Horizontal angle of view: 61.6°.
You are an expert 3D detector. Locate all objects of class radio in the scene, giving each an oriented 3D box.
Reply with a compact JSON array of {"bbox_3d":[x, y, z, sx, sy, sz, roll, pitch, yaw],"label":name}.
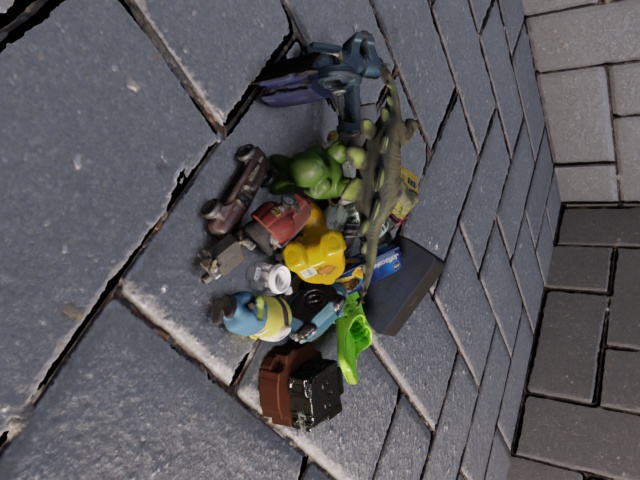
[{"bbox_3d":[0.187,0.109,1.318,0.229,0.131,0.073,-55,145,8],"label":"radio"}]

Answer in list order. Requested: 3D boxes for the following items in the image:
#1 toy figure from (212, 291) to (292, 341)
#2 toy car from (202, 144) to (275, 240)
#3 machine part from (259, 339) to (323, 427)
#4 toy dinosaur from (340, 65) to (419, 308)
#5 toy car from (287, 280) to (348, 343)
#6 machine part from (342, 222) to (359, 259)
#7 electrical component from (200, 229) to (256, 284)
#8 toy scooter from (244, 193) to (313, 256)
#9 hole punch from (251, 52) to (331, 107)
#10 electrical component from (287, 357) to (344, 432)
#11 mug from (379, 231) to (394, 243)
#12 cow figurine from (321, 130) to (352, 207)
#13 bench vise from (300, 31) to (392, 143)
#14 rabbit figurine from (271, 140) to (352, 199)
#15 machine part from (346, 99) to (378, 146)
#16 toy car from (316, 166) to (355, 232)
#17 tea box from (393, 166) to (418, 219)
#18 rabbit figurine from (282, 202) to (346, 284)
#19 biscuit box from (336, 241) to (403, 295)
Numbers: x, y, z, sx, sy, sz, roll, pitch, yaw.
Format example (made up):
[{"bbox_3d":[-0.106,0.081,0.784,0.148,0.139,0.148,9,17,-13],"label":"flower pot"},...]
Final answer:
[{"bbox_3d":[-0.118,0.136,0.993,0.180,0.082,0.089,30,69,-49],"label":"toy figure"},{"bbox_3d":[-0.140,-0.087,0.976,0.089,0.053,0.202,53,52,-38],"label":"toy car"},{"bbox_3d":[-0.054,0.294,1.113,0.179,0.056,0.179,-2,92,-55],"label":"machine part"},{"bbox_3d":[0.113,-0.107,1.062,0.198,0.105,0.470,-10,103,-60],"label":"toy dinosaur"},{"bbox_3d":[-0.014,0.159,1.129,0.162,0.109,0.102,-48,149,-30],"label":"toy car"},{"bbox_3d":[0.064,0.001,1.241,0.138,0.039,0.084,105,8,-69],"label":"machine part"},{"bbox_3d":[-0.159,0.029,0.921,0.102,0.045,0.078,-38,148,-25],"label":"electrical component"},{"bbox_3d":[-0.067,-0.039,0.985,0.135,0.075,0.184,-46,172,-6],"label":"toy scooter"},{"bbox_3d":[-0.047,-0.295,1.037,0.116,0.142,0.092,-60,142,-51],"label":"hole punch"},{"bbox_3d":[-0.003,0.305,1.089,0.134,0.058,0.114,-20,108,-51],"label":"electrical component"},{"bbox_3d":[0.165,0.029,1.396,0.107,0.081,0.109,31,59,-58],"label":"mug"},{"bbox_3d":[0.030,-0.156,1.174,0.098,0.068,0.167,-17,77,-16],"label":"cow figurine"},{"bbox_3d":[0.061,-0.327,1.166,0.223,0.129,0.240,-1,83,-38],"label":"bench vise"},{"bbox_3d":[-0.021,-0.142,1.055,0.170,0.159,0.121,-1,91,-74],"label":"rabbit figurine"},{"bbox_3d":[0.109,-0.242,1.304,0.079,0.079,0.243,-29,116,-51],"label":"machine part"},{"bbox_3d":[0.045,-0.105,1.237,0.073,0.056,0.202,52,51,-43],"label":"toy car"},{"bbox_3d":[0.191,-0.133,1.353,0.098,0.068,0.170,32,26,-9],"label":"tea box"},{"bbox_3d":[-0.002,-0.003,1.114,0.162,0.122,0.173,39,27,-57],"label":"rabbit figurine"},{"bbox_3d":[0.092,0.070,1.231,0.203,0.059,0.062,-24,114,-20],"label":"biscuit box"}]
